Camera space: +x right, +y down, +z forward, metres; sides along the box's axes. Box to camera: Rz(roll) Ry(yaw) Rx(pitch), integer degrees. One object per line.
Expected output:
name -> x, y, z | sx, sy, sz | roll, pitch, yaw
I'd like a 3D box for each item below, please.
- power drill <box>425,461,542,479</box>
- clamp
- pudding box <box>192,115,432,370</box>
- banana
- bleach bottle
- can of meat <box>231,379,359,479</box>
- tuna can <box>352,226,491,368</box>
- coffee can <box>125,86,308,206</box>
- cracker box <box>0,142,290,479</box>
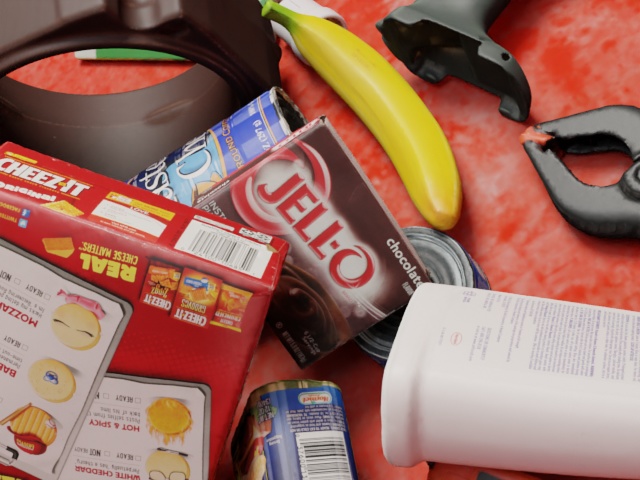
power drill -> 0.084, 0.209, 0.521 | 0.185, 0.057, 0.187 | 20, 77, 31
clamp -> 0.195, -0.037, 0.591 | 0.172, 0.039, 0.120 | 36, 84, 33
pudding box -> -0.004, 0.001, 0.593 | 0.090, 0.039, 0.113 | -33, 102, 11
banana -> 0.037, -0.079, 0.673 | 0.198, 0.069, 0.037 | 51, 133, 25
bleach bottle -> 0.162, 0.078, 0.513 | 0.251, 0.068, 0.102 | 6, 33, 16
can of meat -> -0.013, 0.133, 0.579 | 0.057, 0.102, 0.084 | -1, 58, -17
tuna can -> 0.056, 0.036, 0.628 | 0.086, 0.033, 0.086 | -11, 63, 23
coffee can -> -0.059, -0.016, 0.665 | 0.140, 0.102, 0.103 | -31, 58, 10
cracker box -> -0.124, 0.075, 0.578 | 0.164, 0.072, 0.214 | 19, 115, 1
